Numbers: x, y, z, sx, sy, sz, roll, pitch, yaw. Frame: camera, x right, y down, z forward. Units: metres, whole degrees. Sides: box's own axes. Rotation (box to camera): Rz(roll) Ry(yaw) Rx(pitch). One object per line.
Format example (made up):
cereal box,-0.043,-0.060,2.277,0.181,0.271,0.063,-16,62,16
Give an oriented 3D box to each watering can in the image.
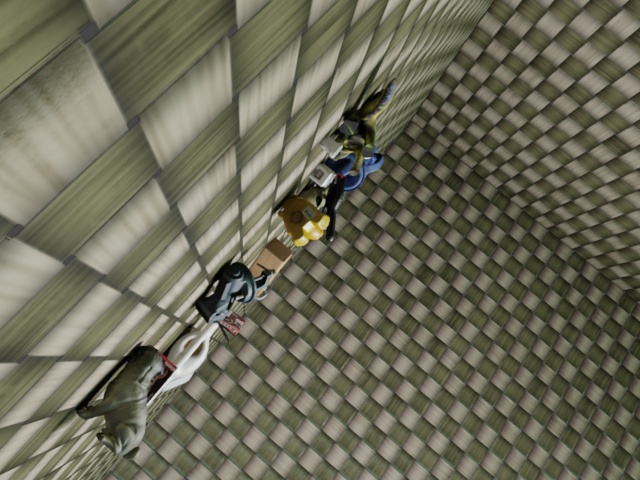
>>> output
watering can,-0.442,0.389,1.604,0.352,0.104,0.221,-50,179,-21

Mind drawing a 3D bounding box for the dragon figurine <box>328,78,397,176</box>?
dragon figurine,0.123,-0.334,1.406,0.402,0.122,0.249,-50,-164,46
